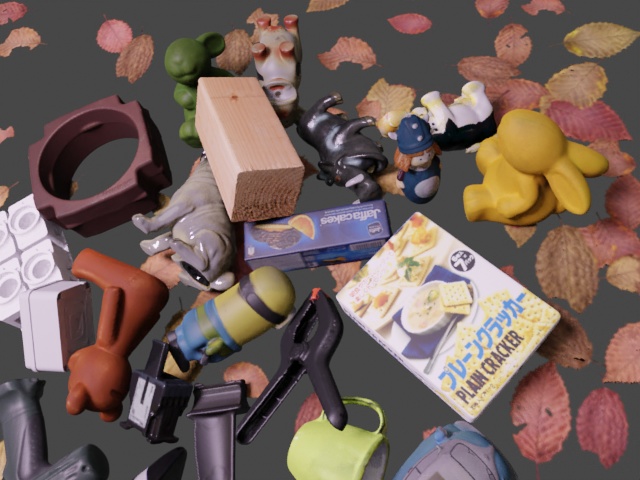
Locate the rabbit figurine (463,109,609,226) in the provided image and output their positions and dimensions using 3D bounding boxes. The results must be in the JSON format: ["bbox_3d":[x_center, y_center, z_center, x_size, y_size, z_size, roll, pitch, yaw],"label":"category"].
[{"bbox_3d":[0.259,-0.085,0.664,0.163,0.173,0.122,26,69,27],"label":"rabbit figurine"}]

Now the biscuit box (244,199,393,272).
[{"bbox_3d":[-0.002,-0.002,0.744,0.203,0.059,0.063,-9,63,8],"label":"biscuit box"}]

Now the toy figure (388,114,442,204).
[{"bbox_3d":[0.131,-0.104,0.711,0.058,0.154,0.064,31,74,26],"label":"toy figure"}]

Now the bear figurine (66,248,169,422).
[{"bbox_3d":[-0.287,0.129,0.717,0.132,0.120,0.196,17,75,24],"label":"bear figurine"}]

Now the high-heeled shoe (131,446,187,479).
[{"bbox_3d":[-0.277,0.330,0.628,0.145,0.086,0.249,19,52,26],"label":"high-heeled shoe"}]

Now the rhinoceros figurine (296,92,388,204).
[{"bbox_3d":[0.035,-0.132,0.792,0.112,0.073,0.190,-34,62,-6],"label":"rhinoceros figurine"}]

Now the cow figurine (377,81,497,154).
[{"bbox_3d":[0.170,-0.157,0.765,0.167,0.068,0.098,-19,79,-11],"label":"cow figurine"}]

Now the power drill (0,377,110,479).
[{"bbox_3d":[-0.398,0.296,0.680,0.232,0.085,0.207,-32,58,-5],"label":"power drill"}]

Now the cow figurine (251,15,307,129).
[{"bbox_3d":[-0.065,-0.260,0.861,0.086,0.127,0.195,-5,49,5],"label":"cow figurine"}]

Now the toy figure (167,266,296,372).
[{"bbox_3d":[-0.114,0.103,0.703,0.180,0.089,0.082,-26,69,-3],"label":"toy figure"}]

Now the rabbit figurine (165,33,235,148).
[{"bbox_3d":[-0.180,-0.255,0.844,0.121,0.170,0.159,-8,64,8],"label":"rabbit figurine"}]

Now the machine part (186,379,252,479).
[{"bbox_3d":[-0.125,0.244,0.667,0.084,0.039,0.139,-5,62,5],"label":"machine part"}]

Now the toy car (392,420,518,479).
[{"bbox_3d":[0.128,0.265,0.564,0.162,0.102,0.109,-38,62,-9],"label":"toy car"}]

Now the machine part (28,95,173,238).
[{"bbox_3d":[-0.351,-0.119,0.866,0.201,0.087,0.201,-23,62,0],"label":"machine part"}]

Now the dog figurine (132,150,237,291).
[{"bbox_3d":[-0.146,-0.034,0.776,0.172,0.121,0.190,41,62,2],"label":"dog figurine"}]

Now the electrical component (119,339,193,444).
[{"bbox_3d":[-0.203,0.187,0.679,0.075,0.047,0.119,4,78,38],"label":"electrical component"}]
